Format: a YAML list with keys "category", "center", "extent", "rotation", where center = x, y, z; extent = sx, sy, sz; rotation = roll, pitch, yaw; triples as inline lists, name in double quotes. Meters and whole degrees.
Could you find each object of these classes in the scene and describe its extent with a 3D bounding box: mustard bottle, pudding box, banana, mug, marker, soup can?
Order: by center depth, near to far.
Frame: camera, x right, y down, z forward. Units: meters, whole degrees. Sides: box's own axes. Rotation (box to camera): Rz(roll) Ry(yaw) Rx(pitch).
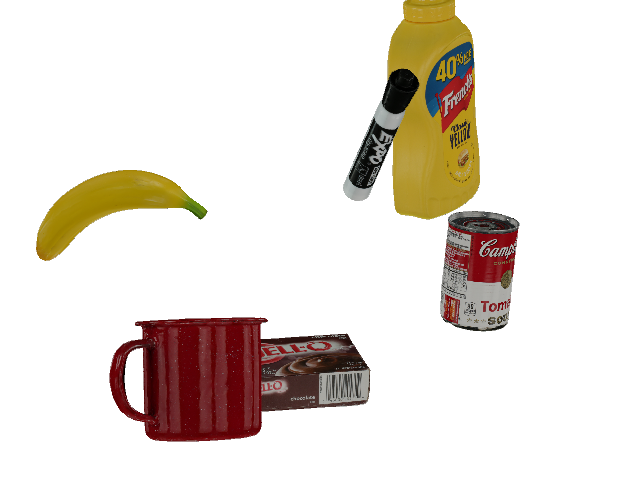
- category: "marker"
  center: [0.038, -0.066, 0.677]
  extent: [0.020, 0.020, 0.121]
  rotation: [0, -32, -15]
- category: "mug"
  center: [-0.092, 0.096, 0.739]
  extent: [0.117, 0.081, 0.093]
  rotation: [3, -7, -41]
- category: "mustard bottle"
  center: [0.092, -0.121, 0.870]
  extent: [0.058, 0.191, 0.096]
  rotation: [13, 31, 36]
- category: "pudding box"
  center: [-0.019, 0.119, 0.971]
  extent: [0.113, 0.039, 0.090]
  rotation: [-1, 17, -12]
- category: "banana"
  center: [-0.205, -0.027, 1.009]
  extent: [0.198, 0.069, 0.037]
  rotation: [-13, 19, 27]
- category: "soup can"
  center: [0.153, 0.029, 1.035]
  extent: [0.068, 0.102, 0.068]
  rotation: [3, 16, -1]
